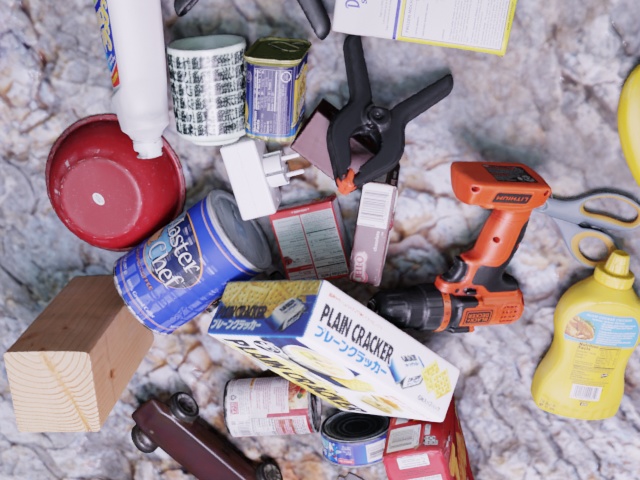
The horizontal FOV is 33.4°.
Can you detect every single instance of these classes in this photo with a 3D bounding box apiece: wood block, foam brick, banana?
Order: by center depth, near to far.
[{"bbox_3d":[0.342,-0.096,1.082,0.070,0.037,0.198,-12,108,12],"label":"banana"},{"bbox_3d":[0.016,-0.100,1.116,0.078,0.053,0.051,36,111,-7],"label":"foam brick"},{"bbox_3d":[-0.252,0.116,1.150,0.090,0.206,0.091,-1,109,7],"label":"wood block"}]

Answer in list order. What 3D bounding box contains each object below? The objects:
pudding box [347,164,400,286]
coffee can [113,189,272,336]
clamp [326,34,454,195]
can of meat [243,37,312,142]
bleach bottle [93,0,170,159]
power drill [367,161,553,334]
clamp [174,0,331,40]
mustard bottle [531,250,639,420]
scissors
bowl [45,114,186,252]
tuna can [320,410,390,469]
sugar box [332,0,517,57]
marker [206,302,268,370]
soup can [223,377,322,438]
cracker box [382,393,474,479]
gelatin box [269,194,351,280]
[{"bbox_3d":[0.057,-0.019,1.121,0.039,0.090,0.113,11,111,2],"label":"pudding box"},{"bbox_3d":[-0.138,0.025,1.156,0.140,0.102,0.103,-34,103,18],"label":"coffee can"},{"bbox_3d":[0.048,-0.128,1.069,0.120,0.039,0.171,30,67,7],"label":"clamp"},{"bbox_3d":[-0.043,-0.153,1.079,0.057,0.102,0.084,6,113,6],"label":"can of meat"},{"bbox_3d":[-0.190,-0.205,1.080,0.068,0.103,0.251,-14,111,-21],"label":"bleach bottle"},{"bbox_3d":[0.147,0.012,1.095,0.184,0.057,0.188,-2,124,-27],"label":"power drill"},{"bbox_3d":[-0.068,-0.307,1.059,0.164,0.036,0.210,4,108,11],"label":"clamp"},{"bbox_3d":[0.295,0.099,1.143,0.096,0.058,0.192,9,115,-5],"label":"mustard bottle"},{"bbox_3d":[0.240,-0.020,1.136,0.202,0.016,0.096,5,111,6],"label":"scissors"},{"bbox_3d":[-0.231,-0.053,1.166,0.162,0.055,0.162,3,110,7],"label":"bowl"},{"bbox_3d":[0.043,0.224,1.215,0.086,0.086,0.034,-4,108,9],"label":"tuna can"},{"bbox_3d":[0.105,-0.242,1.057,0.176,0.048,0.093,11,111,7],"label":"sugar box"},{"bbox_3d":[-0.099,0.101,1.224,0.020,0.020,0.121,-39,101,19],"label":"marker"},{"bbox_3d":[-0.054,0.191,1.225,0.102,0.068,0.068,-5,109,10],"label":"soup can"},{"bbox_3d":[0.134,0.282,1.183,0.072,0.164,0.213,-12,108,14],"label":"cracker box"},{"bbox_3d":[-0.008,0.002,1.166,0.073,0.030,0.089,-11,105,17],"label":"gelatin box"}]
